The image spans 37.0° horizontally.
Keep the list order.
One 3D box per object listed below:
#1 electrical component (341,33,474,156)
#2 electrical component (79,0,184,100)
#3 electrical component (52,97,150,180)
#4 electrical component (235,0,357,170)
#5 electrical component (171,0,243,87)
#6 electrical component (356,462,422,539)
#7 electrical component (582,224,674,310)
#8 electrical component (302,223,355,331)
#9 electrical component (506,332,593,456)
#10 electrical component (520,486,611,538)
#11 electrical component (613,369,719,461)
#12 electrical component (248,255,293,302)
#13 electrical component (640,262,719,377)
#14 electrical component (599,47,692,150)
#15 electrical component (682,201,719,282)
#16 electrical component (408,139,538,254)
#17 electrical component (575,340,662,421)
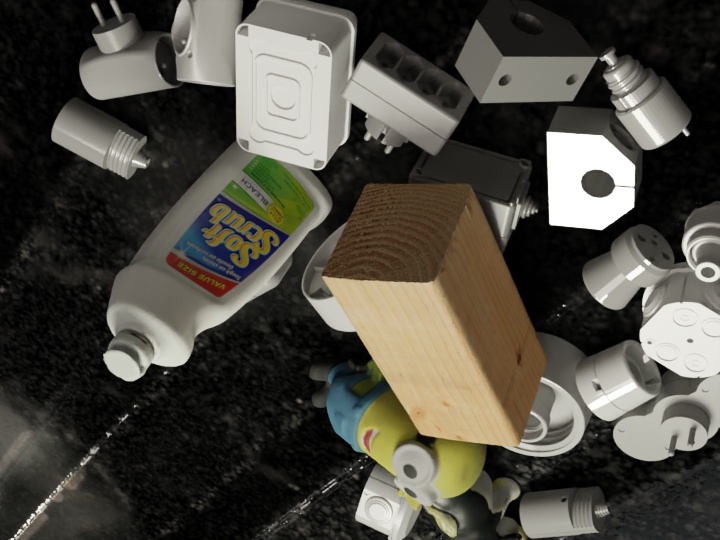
[{"bbox_3d":[0.028,-0.117,0.799,0.083,0.047,0.075,32,134,-2],"label":"electrical component"},{"bbox_3d":[-0.187,-0.178,0.854,0.077,0.044,0.079,-4,125,28],"label":"electrical component"},{"bbox_3d":[-0.218,-0.110,0.926,0.081,0.043,0.043,28,134,2],"label":"electrical component"},{"bbox_3d":[-0.047,-0.142,0.808,0.078,0.057,0.113,16,132,13],"label":"electrical component"},{"bbox_3d":[-0.119,-0.179,0.811,0.079,0.044,0.077,19,104,61],"label":"electrical component"},{"bbox_3d":[0.034,0.222,1.056,0.051,0.080,0.080,22,133,14],"label":"electrical component"},{"bbox_3d":[0.203,-0.002,0.813,0.045,0.045,0.055,38,133,-7],"label":"electrical component"},{"bbox_3d":[0.000,0.000,0.878,0.099,0.099,0.064,-7,129,30],"label":"electrical component"},{"bbox_3d":[0.147,0.113,0.923,0.108,0.060,0.108,13,131,15],"label":"electrical component"},{"bbox_3d":[0.196,0.226,1.006,0.081,0.043,0.043,-15,119,34],"label":"electrical component"},{"bbox_3d":[0.262,0.119,0.865,0.052,0.073,0.138,42,132,-11],"label":"electrical component"},{"bbox_3d":[-0.108,-0.023,0.938,0.059,0.053,0.095,-28,112,39],"label":"electrical component"},{"bbox_3d":[0.254,0.038,0.817,0.080,0.051,0.080,13,131,15],"label":"electrical component"},{"bbox_3d":[0.190,-0.117,0.727,0.040,0.040,0.078,-29,110,39],"label":"electrical component"},{"bbox_3d":[0.251,-0.017,0.765,0.043,0.062,0.043,13,132,15],"label":"electrical component"},{"bbox_3d":[0.087,-0.052,0.816,0.096,0.061,0.061,18,132,11],"label":"electrical component"},{"bbox_3d":[0.212,0.089,0.878,0.055,0.055,0.047,45,128,-13],"label":"electrical component"}]
